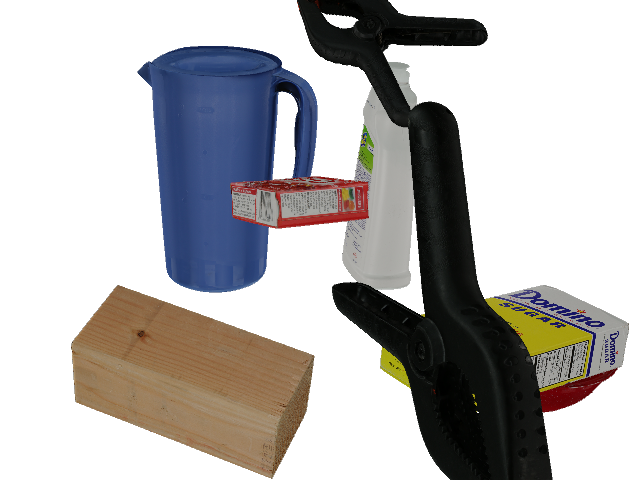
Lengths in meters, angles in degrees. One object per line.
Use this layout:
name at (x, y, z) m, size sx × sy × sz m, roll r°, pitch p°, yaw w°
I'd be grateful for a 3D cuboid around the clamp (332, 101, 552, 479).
clamp at (0.067, 0.044, 0.543) m, size 0.036 × 0.165 × 0.210 m, roll -6°, pitch 45°, yaw -23°

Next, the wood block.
wood block at (-0.120, 0.131, 1.007) m, size 0.206 × 0.090 × 0.090 m, roll 19°, pitch 43°, yaw 12°

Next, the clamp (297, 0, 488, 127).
clamp at (0.056, -0.181, 0.927) m, size 0.120 × 0.172 × 0.039 m, roll -39°, pitch -24°, yaw -20°

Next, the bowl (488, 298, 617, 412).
bowl at (0.203, 0.117, 1.028) m, size 0.162 × 0.055 × 0.162 m, roll 4°, pitch 27°, yaw -2°

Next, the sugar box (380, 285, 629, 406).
sugar box at (0.143, 0.080, 0.821) m, size 0.175 × 0.048 × 0.093 m, roll -13°, pitch 26°, yaw -34°

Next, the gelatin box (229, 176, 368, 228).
gelatin box at (-0.017, -0.030, 0.780) m, size 0.073 × 0.030 × 0.089 m, roll -6°, pitch 9°, yaw -25°

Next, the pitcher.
pitcher at (-0.098, -0.073, 1.102) m, size 0.144 × 0.243 × 0.149 m, roll -11°, pitch 26°, yaw -28°

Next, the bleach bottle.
bleach bottle at (0.075, -0.077, 1.226) m, size 0.068 × 0.251 × 0.103 m, roll -2°, pitch 23°, yaw -18°
